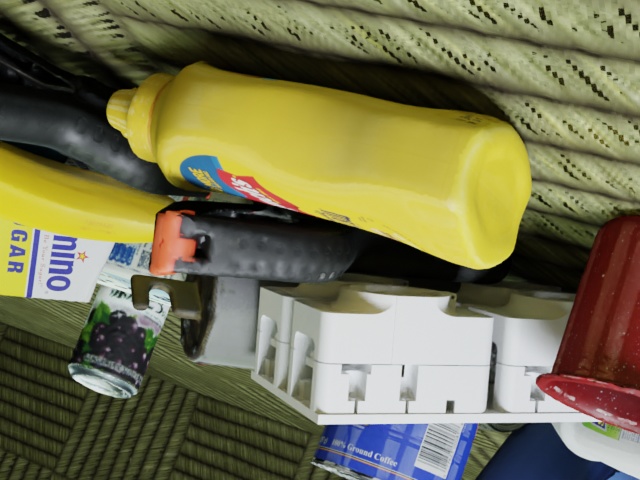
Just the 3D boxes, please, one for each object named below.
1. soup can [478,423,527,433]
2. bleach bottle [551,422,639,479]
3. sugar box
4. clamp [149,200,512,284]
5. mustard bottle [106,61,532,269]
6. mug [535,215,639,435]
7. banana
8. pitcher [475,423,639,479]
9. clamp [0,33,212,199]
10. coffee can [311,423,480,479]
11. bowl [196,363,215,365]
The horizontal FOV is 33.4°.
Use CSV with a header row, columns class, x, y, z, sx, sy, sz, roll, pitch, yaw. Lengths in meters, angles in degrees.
class,x,y,z,sx,sy,sz,roll,pitch,yaw
soup can,0.116,0.113,0.851,0.068,0.068,0.102,29,164,-31
bleach bottle,0.200,0.086,0.590,0.068,0.102,0.251,28,172,-16
sugar box,-0.206,-0.016,0.629,0.175,0.093,0.048,9,-151,-34
clamp,-0.004,0.001,0.533,0.165,0.036,0.209,11,-173,24
mustard bottle,-0.011,-0.039,0.460,0.192,0.058,0.096,16,177,25
mug,0.157,0.045,0.484,0.093,0.081,0.117,14,165,27
banana,-0.141,-0.030,0.561,0.070,0.037,0.197,-22,155,38
pitcher,0.169,0.206,0.778,0.145,0.149,0.242,9,-158,32
clamp,-0.121,-0.058,0.521,0.171,0.039,0.120,22,-154,-20
coffee can,0.065,0.107,0.747,0.103,0.140,0.103,20,167,5
bowl,-0.020,0.074,0.867,0.162,0.055,0.162,-1,174,0
